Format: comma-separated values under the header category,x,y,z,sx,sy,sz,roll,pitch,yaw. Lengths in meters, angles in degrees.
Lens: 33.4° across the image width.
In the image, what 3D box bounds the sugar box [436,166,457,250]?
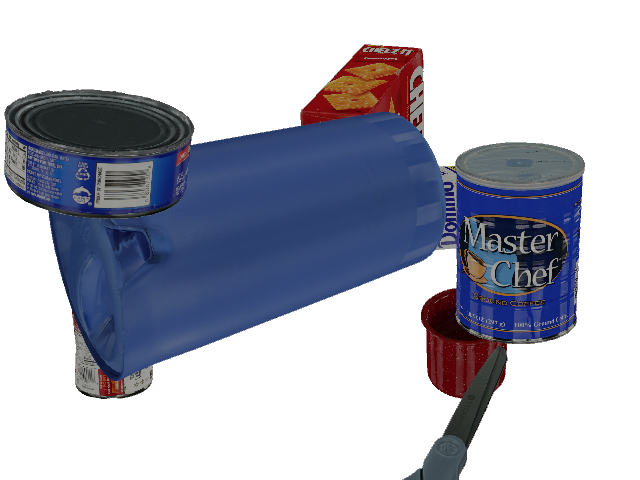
category,x,y,z,sx,sy,sz,roll,pitch,yaw
sugar box,0.189,-0.041,1.256,0.176,0.093,0.048,-6,21,-26

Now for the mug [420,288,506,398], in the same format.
category,x,y,z,sx,sy,sz,roll,pitch,yaw
mug,0.157,0.102,1.105,0.093,0.081,0.117,16,39,28

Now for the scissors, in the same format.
category,x,y,z,sx,sy,sz,roll,pitch,yaw
scissors,0.079,0.127,0.564,0.096,0.016,0.201,25,44,33

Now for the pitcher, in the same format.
category,x,y,z,sx,sy,sz,roll,pitch,yaw
pitcher,-0.048,-0.006,0.701,0.242,0.145,0.149,-16,40,-25

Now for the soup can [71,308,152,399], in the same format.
category,x,y,z,sx,sy,sz,roll,pitch,yaw
soup can,-0.176,0.074,0.900,0.068,0.102,0.068,1,19,-1

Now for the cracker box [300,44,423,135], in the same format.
category,x,y,z,sx,sy,sz,roll,pitch,yaw
cracker box,0.047,-0.082,1.034,0.072,0.164,0.213,7,27,17

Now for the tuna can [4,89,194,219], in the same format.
category,x,y,z,sx,sy,sz,roll,pitch,yaw
tuna can,-0.103,-0.041,0.498,0.086,0.034,0.086,7,24,-4

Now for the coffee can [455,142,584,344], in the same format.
category,x,y,z,sx,sy,sz,roll,pitch,yaw
coffee can,0.163,0.000,0.884,0.103,0.140,0.103,-3,22,1
